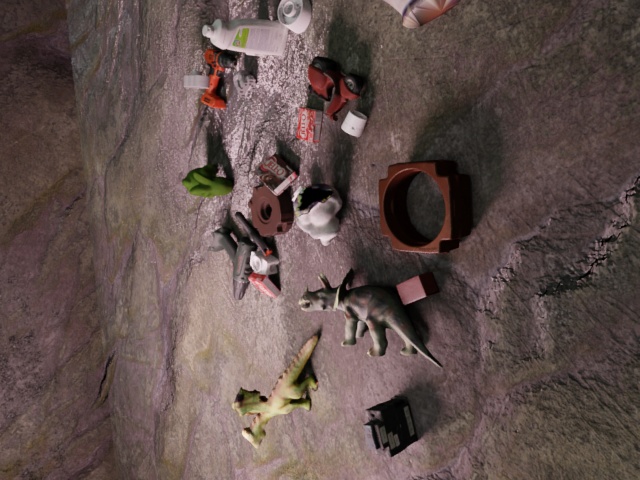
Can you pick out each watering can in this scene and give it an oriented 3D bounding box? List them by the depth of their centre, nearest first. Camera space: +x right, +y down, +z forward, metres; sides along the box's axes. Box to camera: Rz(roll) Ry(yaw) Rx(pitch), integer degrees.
[{"bbox_3d":[0.183,-0.558,1.108,0.343,0.104,0.226,-24,79,47],"label":"watering can"}]

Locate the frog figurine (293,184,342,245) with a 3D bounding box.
[{"bbox_3d":[0.004,-0.070,1.393,0.124,0.138,0.156,39,168,42],"label":"frog figurine"}]

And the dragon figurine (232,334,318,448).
[{"bbox_3d":[-0.144,0.460,1.546,0.124,0.244,0.403,39,126,44],"label":"dragon figurine"}]
